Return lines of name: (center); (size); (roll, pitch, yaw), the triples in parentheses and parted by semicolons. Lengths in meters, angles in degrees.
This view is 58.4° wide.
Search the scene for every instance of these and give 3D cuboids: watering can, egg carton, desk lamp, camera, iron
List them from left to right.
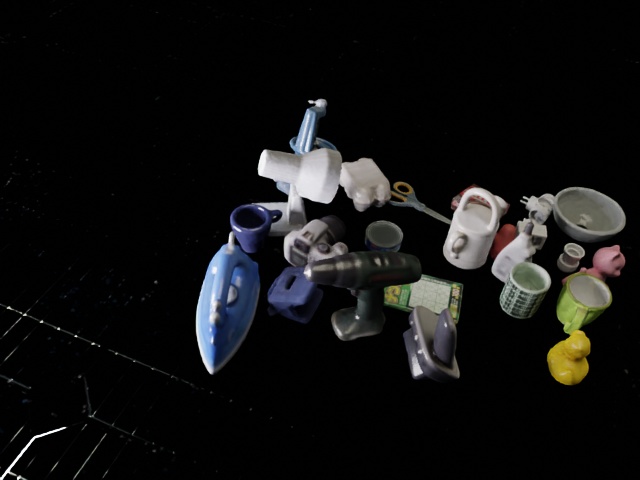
iron: (-0.185, 0.113, 1.108); (0.118, 0.141, 0.258); (5, 46, 0)
desk lamp: (-0.059, -0.111, 1.283); (0.203, 0.214, 0.118); (-2, 46, -6)
camera: (0.012, 0.004, 1.257); (0.142, 0.101, 0.137); (29, 51, 22)
egg carton: (0.109, -0.140, 1.426); (0.107, 0.069, 0.150); (-16, 50, -19)
watering can: (0.344, -0.039, 1.264); (0.100, 0.194, 0.173); (22, 48, 16)

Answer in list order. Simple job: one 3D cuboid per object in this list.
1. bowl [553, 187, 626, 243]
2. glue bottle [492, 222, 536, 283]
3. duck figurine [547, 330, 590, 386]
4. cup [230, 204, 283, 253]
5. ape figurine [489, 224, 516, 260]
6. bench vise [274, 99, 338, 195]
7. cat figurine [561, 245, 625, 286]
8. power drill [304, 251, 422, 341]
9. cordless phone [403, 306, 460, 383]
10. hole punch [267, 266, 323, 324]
bowl: (0.636, -0.048, 1.381); (0.167, 0.075, 0.167); (3, 46, -2)
glue bottle: (0.424, 0.027, 1.222); (0.037, 0.173, 0.078); (-30, 55, -29)
duck figurine: (0.488, 0.221, 1.103); (0.077, 0.086, 0.105); (21, 48, 15)
cup: (-0.139, -0.022, 1.273); (0.118, 0.095, 0.091); (-18, 50, -20)
ape figurine: (0.422, 0.002, 1.302); (0.077, 0.092, 0.076); (27, 50, 20)
bench vise: (-0.026, -0.217, 1.383); (0.121, 0.220, 0.207); (17, 47, 11)
cat figurine: (0.605, 0.062, 1.243); (0.128, 0.118, 0.067); (-17, 50, -20)
power drill: (0.077, 0.101, 1.096); (0.230, 0.208, 0.075); (-11, 48, -15)
cordless phone: (0.220, 0.166, 1.062); (0.094, 0.185, 0.147); (-5, 47, -9)
hole punch: (-0.051, 0.102, 1.165); (0.101, 0.091, 0.109); (18, 47, 12)
